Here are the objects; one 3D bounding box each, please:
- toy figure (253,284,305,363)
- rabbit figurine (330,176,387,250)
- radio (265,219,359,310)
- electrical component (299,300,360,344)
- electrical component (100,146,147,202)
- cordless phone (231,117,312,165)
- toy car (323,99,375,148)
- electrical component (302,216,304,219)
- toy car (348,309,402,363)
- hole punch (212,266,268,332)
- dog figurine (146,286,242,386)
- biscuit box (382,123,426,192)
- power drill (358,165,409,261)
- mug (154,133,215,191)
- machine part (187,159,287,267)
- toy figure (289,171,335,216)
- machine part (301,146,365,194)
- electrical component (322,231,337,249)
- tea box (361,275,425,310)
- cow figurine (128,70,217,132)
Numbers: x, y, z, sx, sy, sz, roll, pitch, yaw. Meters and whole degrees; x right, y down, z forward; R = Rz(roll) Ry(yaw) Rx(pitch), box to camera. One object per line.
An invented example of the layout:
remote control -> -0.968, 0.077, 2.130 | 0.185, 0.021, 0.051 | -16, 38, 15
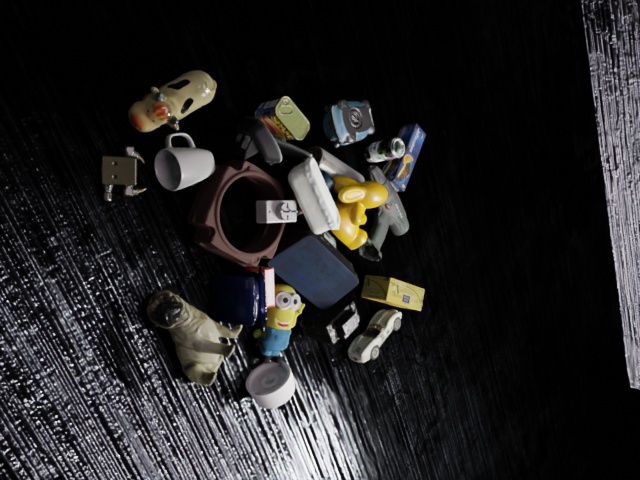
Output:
toy figure -> -0.104, 0.191, 1.249 | 0.082, 0.089, 0.180 | 11, 94, -58
rabbit figurine -> 0.083, -0.090, 1.335 | 0.173, 0.122, 0.162 | -37, 126, 8
radio -> -0.017, 0.061, 1.282 | 0.131, 0.073, 0.229 | -37, 129, 12
electrical component -> 0.031, 0.199, 1.339 | 0.115, 0.134, 0.058 | -42, 120, -36
electrical component -> -0.367, -0.124, 1.005 | 0.078, 0.045, 0.102 | -5, 94, -15
cordless phone -> -0.089, -0.200, 1.175 | 0.184, 0.147, 0.088 | 14, 98, -27
toy car -> 0.061, -0.296, 1.356 | 0.161, 0.103, 0.109 | -26, 105, -45
electrical component -> -0.022, -0.085, 1.347 | 0.063, 0.021, 0.094 | 6, 88, -44
toy car -> 0.156, 0.262, 1.502 | 0.202, 0.074, 0.056 | -45, 122, -32
hole punch -> -0.174, 0.125, 1.159 | 0.092, 0.116, 0.142 | -2, 94, -35
dog figurine -> -0.279, 0.199, 1.092 | 0.190, 0.121, 0.172 | 30, 102, -9
biscuit box -> 0.241, -0.240, 1.560 | 0.062, 0.059, 0.202 | 37, 68, -39
power drill -> 0.154, -0.063, 1.486 | 0.231, 0.086, 0.207 | 51, 52, -36
mug -> -0.268, -0.159, 1.077 | 0.107, 0.081, 0.109 | -21, 100, -52
machine part -> -0.169, -0.057, 1.166 | 0.201, 0.087, 0.201 | 32, 72, -39
toy figure -> -0.033, -0.100, 1.285 | 0.154, 0.064, 0.057 | -40, 144, 8
machine part -> 0.034, -0.167, 1.358 | 0.243, 0.079, 0.079 | 25, 76, -41
electrical component -> -0.003, -0.004, 1.331 | 0.119, 0.048, 0.075 | 42, 29, -39
tea box -> 0.210, 0.151, 1.531 | 0.169, 0.098, 0.068 | 18, 79, -41
cow figurine -> -0.277, -0.261, 1.022 | 0.195, 0.127, 0.085 | -43, 117, -36
